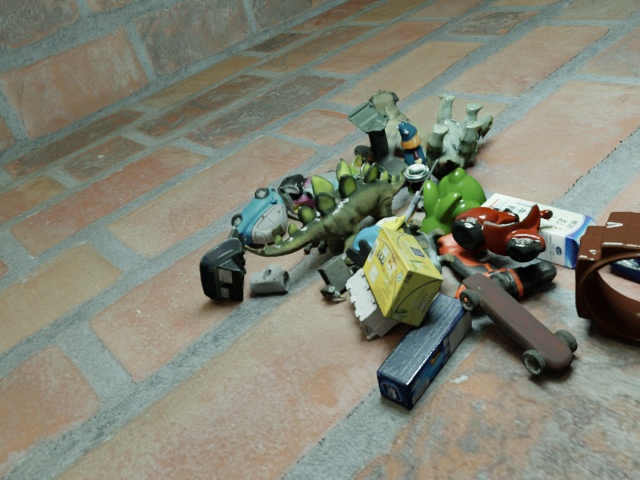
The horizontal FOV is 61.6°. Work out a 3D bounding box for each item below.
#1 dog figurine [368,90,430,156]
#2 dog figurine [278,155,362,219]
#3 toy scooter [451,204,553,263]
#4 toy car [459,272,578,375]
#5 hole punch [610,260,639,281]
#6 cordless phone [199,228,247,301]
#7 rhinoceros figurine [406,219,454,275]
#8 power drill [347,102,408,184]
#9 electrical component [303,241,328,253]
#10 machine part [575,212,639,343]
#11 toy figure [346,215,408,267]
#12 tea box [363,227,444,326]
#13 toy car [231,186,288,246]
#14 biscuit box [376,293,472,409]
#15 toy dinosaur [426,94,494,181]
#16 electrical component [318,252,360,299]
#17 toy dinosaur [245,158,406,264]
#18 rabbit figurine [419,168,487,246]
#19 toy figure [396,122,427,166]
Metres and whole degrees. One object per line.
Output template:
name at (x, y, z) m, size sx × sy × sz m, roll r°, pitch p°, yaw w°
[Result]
dog figurine at (0.225, -0.309, 1.436) m, size 0.172 × 0.190 × 0.121 m, roll -3°, pitch 36°, yaw 17°
dog figurine at (0.025, -0.137, 1.359) m, size 0.192 × 0.108 × 0.219 m, roll 17°, pitch 42°, yaw 44°
toy scooter at (0.338, -0.025, 0.968) m, size 0.135 × 0.075 × 0.184 m, roll -36°, pitch 33°, yaw -24°
toy car at (0.308, 0.130, 0.854) m, size 0.089 × 0.053 × 0.202 m, roll -26°, pitch 52°, yaw -25°
hole punch at (0.567, 0.018, 0.920) m, size 0.142 × 0.092 × 0.116 m, roll -35°, pitch 75°, yaw -32°
cordless phone at (-0.196, 0.027, 1.162) m, size 0.089 × 0.146 × 0.184 m, roll 6°, pitch 49°, yaw 1°
rhinoceros figurine at (0.189, 0.049, 1.005) m, size 0.073 × 0.112 × 0.190 m, roll 21°, pitch 41°, yaw -17°
power drill at (0.134, -0.244, 1.371) m, size 0.086 × 0.207 × 0.232 m, roll -32°, pitch 47°, yaw -12°
electrical component at (-0.003, -0.004, 1.247) m, size 0.063 × 0.021 × 0.094 m, roll -3°, pitch 37°, yaw 21°
machine part at (0.481, 0.064, 0.773) m, size 0.201 × 0.201 × 0.087 m, roll 9°, pitch 44°, yaw 34°
toy figure at (0.124, 0.010, 1.082) m, size 0.082 × 0.089 × 0.180 m, roll -3°, pitch 17°, yaw 34°
tea box at (0.137, 0.058, 0.921) m, size 0.068 × 0.098 × 0.170 m, roll 16°, pitch 23°, yaw -17°
toy car at (-0.133, -0.046, 1.298) m, size 0.103 × 0.109 × 0.161 m, roll 29°, pitch 61°, yaw 26°
biscuit box at (0.173, 0.176, 0.876) m, size 0.063 × 0.059 × 0.203 m, roll 18°, pitch 46°, yaw 39°
toy dinosaur at (0.306, -0.210, 1.257) m, size 0.131 × 0.191 × 0.405 m, roll 14°, pitch 40°, yaw 20°
electrical component at (0.043, 0.073, 1.081) m, size 0.102 × 0.078 × 0.045 m, roll -29°, pitch 11°, yaw -28°
toy dinosaur at (0.043, -0.056, 1.147) m, size 0.105 × 0.198 × 0.471 m, roll 16°, pitch 44°, yaw 44°
rabbit figurine at (0.268, -0.053, 1.108) m, size 0.121 × 0.158 × 0.170 m, roll 23°, pitch 65°, yaw 32°
toy figure at (0.231, -0.233, 1.355) m, size 0.064 × 0.154 × 0.058 m, roll 20°, pitch 51°, yaw 44°
